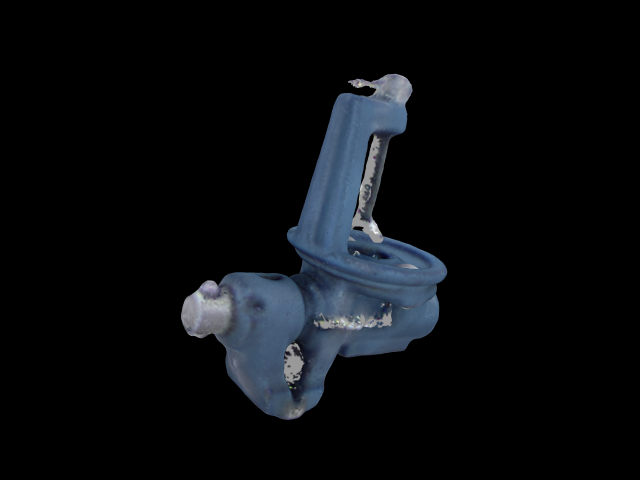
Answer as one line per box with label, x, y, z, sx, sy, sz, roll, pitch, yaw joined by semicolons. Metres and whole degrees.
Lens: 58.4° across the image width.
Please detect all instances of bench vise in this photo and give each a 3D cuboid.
bench vise;0.013;0.004;0.393;0.121;0.220;0.208;15;27;33
